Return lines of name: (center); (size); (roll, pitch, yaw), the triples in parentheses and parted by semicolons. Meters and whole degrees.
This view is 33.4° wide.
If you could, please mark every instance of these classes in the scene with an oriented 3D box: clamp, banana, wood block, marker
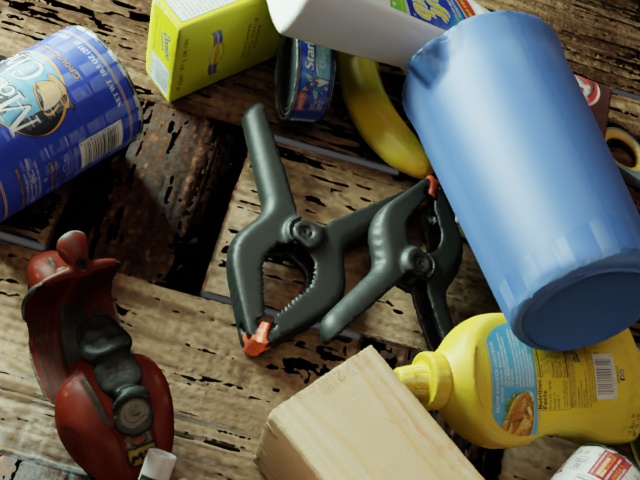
clamp: (-0.005, 0.001, 0.832); (0.164, 0.036, 0.210); (20, 58, -8)
banana: (0.050, -0.135, 0.922); (0.070, 0.037, 0.198); (-18, 64, 24)
wood block: (0.056, 0.185, 0.694); (0.090, 0.091, 0.206); (-31, 69, -27)
marker: (-0.117, 0.189, 0.659); (0.020, 0.020, 0.121); (19, 88, -1)
clamp: (0.077, 0.033, 0.818); (0.120, 0.039, 0.171); (34, 59, -16)

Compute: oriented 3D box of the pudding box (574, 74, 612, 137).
pudding box: (0.207, -0.104, 0.950); (0.090, 0.039, 0.113); (19, 54, 0)

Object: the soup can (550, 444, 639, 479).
soup can: (0.175, 0.197, 0.729); (0.068, 0.069, 0.102); (41, 57, 14)

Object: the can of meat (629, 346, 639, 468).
can of meat: (0.277, 0.126, 0.807); (0.083, 0.057, 0.102); (-2, 57, -12)

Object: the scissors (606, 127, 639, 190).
scissors: (0.297, -0.031, 0.939); (0.096, 0.016, 0.201); (7, 56, -8)

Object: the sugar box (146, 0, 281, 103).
sugar box: (-0.062, -0.189, 0.908); (0.176, 0.093, 0.048); (-27, 68, -27)

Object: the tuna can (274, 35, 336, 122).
tuna can: (-0.013, -0.142, 0.894); (0.033, 0.086, 0.086); (3, 57, -14)

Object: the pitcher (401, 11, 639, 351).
pitcher: (0.162, -0.041, 0.786); (0.149, 0.145, 0.243); (-13, 52, -3)

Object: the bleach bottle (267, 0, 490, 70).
bleach bottle: (0.079, -0.185, 0.884); (0.250, 0.068, 0.102); (11, 50, -30)

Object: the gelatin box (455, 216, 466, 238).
gelatin box: (0.160, -0.028, 0.896); (0.089, 0.030, 0.073); (15, 54, -4)

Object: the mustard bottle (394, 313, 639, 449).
mustard bottle: (0.140, 0.101, 0.768); (0.191, 0.058, 0.096); (3, 76, -23)

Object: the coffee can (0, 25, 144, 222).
coffee can: (-0.218, -0.085, 0.796); (0.103, 0.103, 0.140); (44, 58, 15)
